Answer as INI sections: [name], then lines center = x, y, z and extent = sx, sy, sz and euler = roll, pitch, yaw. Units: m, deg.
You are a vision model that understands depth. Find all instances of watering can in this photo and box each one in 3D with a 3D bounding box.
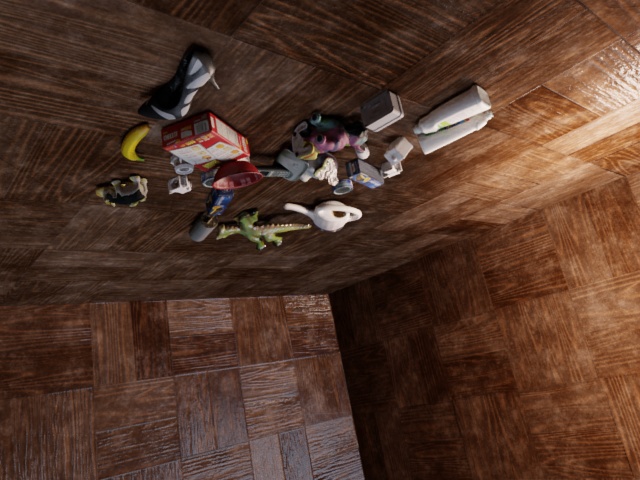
[watering can]
center = 0.007, -0.115, 2.287
extent = 0.348, 0.105, 0.221
euler = 4, 163, -5

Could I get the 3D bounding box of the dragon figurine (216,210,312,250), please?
[dragon figurine]
center = -0.265, -0.062, 2.270
extent = 0.409, 0.124, 0.239
euler = -15, 154, 14

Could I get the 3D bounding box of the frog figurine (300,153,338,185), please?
[frog figurine]
center = -0.020, -0.259, 1.812
extent = 0.138, 0.121, 0.161
euler = -7, -159, -43
